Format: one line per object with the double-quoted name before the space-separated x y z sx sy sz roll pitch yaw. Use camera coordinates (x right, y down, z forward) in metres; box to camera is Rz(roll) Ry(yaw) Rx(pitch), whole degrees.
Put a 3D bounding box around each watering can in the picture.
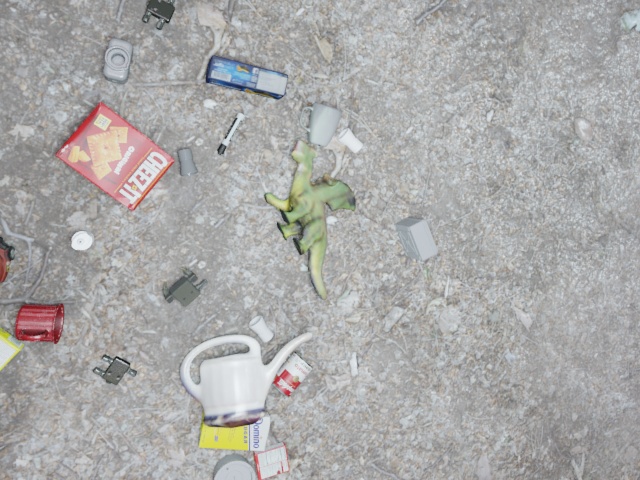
"watering can" -0.179 0.349 1.304 0.348 0.227 0.102 -7 -16 -3

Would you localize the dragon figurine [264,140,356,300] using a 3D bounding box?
"dragon figurine" 0.004 -0.070 1.384 0.245 0.406 0.122 -32 15 -23
